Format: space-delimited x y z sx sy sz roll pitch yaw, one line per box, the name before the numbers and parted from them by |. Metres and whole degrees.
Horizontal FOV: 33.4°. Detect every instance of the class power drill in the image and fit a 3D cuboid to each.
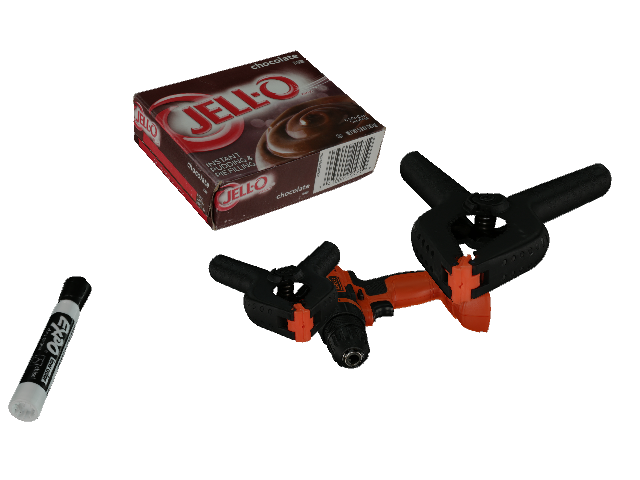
power drill | 0.084 0.072 1.156 0.187 0.057 0.184 -4 28 -9

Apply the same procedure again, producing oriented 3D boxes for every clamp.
clamp | 0.111 -0.018 0.774 0.165 0.036 0.209 8 28 23
clamp | -0.040 0.041 0.917 0.120 0.039 0.171 -10 17 1

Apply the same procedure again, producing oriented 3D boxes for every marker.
marker | -0.169 0.064 0.675 0.020 0.020 0.121 0 37 7

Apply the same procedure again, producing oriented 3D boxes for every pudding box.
pudding box | -0.035 -0.059 0.597 0.113 0.039 0.090 -19 49 -31
